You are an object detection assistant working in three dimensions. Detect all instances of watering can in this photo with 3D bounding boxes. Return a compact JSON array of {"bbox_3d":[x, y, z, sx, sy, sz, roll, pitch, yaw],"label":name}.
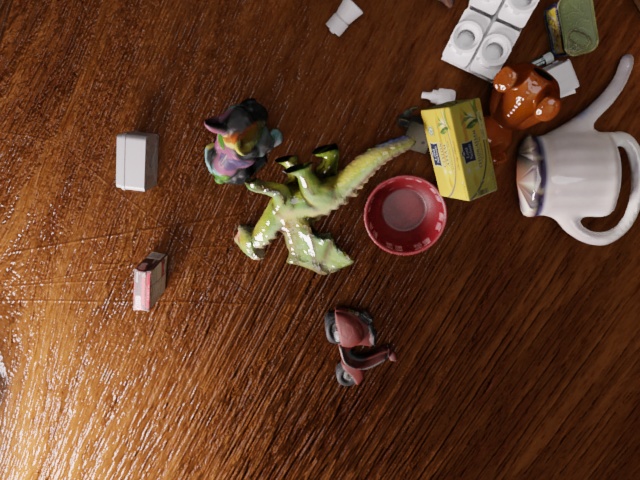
[{"bbox_3d":[0.478,-0.163,0.951,0.224,0.347,0.104,-1,1,5],"label":"watering can"}]

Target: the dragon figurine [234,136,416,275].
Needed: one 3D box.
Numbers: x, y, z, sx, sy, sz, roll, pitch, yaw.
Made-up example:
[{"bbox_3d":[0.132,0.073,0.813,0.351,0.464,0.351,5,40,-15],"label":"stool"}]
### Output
[{"bbox_3d":[0.003,-0.051,1.009,0.409,0.239,0.124,-9,20,18],"label":"dragon figurine"}]
